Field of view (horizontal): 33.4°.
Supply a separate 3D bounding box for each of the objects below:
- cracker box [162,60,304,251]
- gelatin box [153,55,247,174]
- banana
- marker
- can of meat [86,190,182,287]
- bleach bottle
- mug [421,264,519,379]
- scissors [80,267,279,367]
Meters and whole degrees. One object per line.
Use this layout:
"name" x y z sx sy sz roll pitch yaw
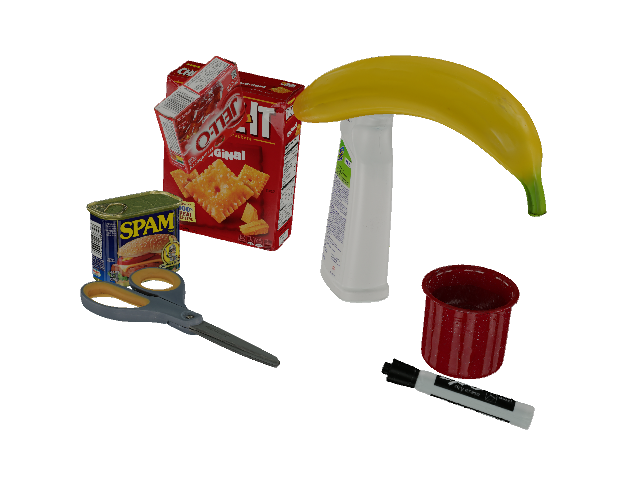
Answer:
"cracker box" -0.115 -0.105 1.365 0.164 0.214 0.072 14 29 14
"gelatin box" -0.109 -0.118 0.997 0.030 0.089 0.073 30 -30 27
"banana" 0.062 -0.081 0.663 0.198 0.070 0.037 27 9 35
"marker" 0.106 0.119 0.833 0.121 0.020 0.020 19 2 8
"can of meat" -0.200 -0.002 1.161 0.101 0.084 0.058 -14 25 -39
"bleach bottle" 0.050 -0.061 1.233 0.068 0.251 0.103 -2 23 -20
"mug" 0.139 0.075 1.045 0.093 0.081 0.117 -2 28 -10
"scissors" -0.103 0.058 0.879 0.202 0.016 0.096 12 26 22
